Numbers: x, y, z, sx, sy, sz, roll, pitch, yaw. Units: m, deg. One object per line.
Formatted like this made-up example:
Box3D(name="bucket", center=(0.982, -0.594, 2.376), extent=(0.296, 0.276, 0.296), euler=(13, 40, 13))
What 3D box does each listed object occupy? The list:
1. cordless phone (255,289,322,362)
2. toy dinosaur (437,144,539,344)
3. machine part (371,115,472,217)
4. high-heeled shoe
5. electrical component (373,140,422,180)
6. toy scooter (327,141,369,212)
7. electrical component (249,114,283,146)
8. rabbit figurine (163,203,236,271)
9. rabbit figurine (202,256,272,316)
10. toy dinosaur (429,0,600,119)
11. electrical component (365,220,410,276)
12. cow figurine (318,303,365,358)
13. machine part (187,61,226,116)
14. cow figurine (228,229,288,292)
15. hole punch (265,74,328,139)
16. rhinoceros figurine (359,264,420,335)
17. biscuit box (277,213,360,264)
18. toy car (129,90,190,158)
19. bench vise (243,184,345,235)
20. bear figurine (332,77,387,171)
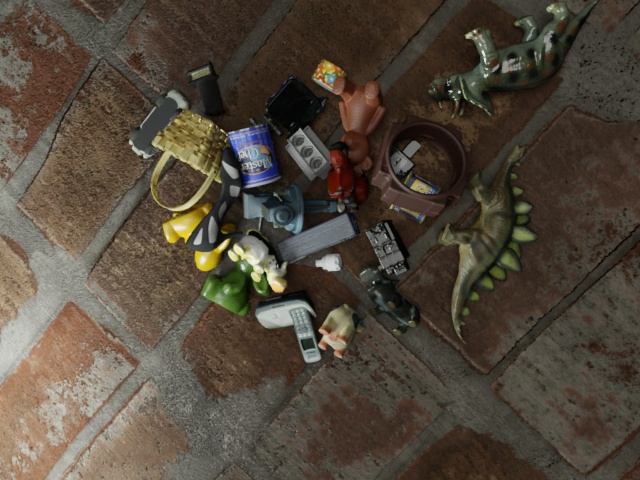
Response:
Box3D(name="cordless phone", center=(-0.073, 0.229, 1.369), extent=(0.147, 0.089, 0.184), euler=(-14, 95, 13))
Box3D(name="toy dinosaur", center=(0.377, 0.008, 1.240), extent=(0.199, 0.105, 0.471), euler=(24, 104, 7))
Box3D(name="machine part", center=(0.231, -0.169, 1.218), extent=(0.201, 0.087, 0.201), euler=(18, 74, -2))
Box3D(name="high-heeled shoe", center=(-0.264, -0.097, 1.299), extent=(0.145, 0.086, 0.248), euler=(-7, 94, -20))
Box3D(name="electrical component", center=(0.195, -0.192, 1.294), extent=(0.119, 0.048, 0.075), euler=(-44, 85, 14))
Box3D(name="toy scooter", center=(0.063, -0.126, 1.250), extent=(0.075, 0.183, 0.135), euler=(-10, 51, 20))
Box3D(name="electrical component", center=(-0.139, -0.286, 1.365), extent=(0.094, 0.021, 0.063), euler=(47, 124, 7))
Box3D(name="rabbit figurine", center=(-0.301, -0.006, 1.403), extent=(0.162, 0.122, 0.173), euler=(-16, 105, 4))
Box3D(name="rabbit figurine", center=(-0.200, 0.096, 1.373), extent=(0.159, 0.121, 0.170), euler=(29, 85, 6))
Box3D(name="toy dinosaur", center=(0.447, -0.396, 1.191), extent=(0.405, 0.131, 0.192), euler=(-15, 103, 9))
Box3D(name="electrical component", center=(0.168, 0.019, 1.280), extent=(0.058, 0.115, 0.134), euler=(-28, 88, 17))
Box3D(name="cow figurine", center=(0.054, 0.212, 1.292), extent=(0.086, 0.194, 0.127), euler=(27, 65, 15))
Box3D(name="machine part", center=(-0.294, -0.387, 1.397), extent=(0.084, 0.039, 0.139), euler=(-21, 87, 5))
Box3D(name="cow figurine", center=(-0.135, 0.051, 1.332), extent=(0.167, 0.098, 0.068), euler=(42, 144, 0))
Box3D(name="hole punch", center=(-0.066, -0.335, 1.332), extent=(0.115, 0.092, 0.142), euler=(39, 103, -26))
Box3D(name="rhinoceros figurine", center=(0.170, 0.139, 1.294), extent=(0.190, 0.112, 0.073), euler=(45, 131, -7))
Box3D(name="biscuit box", center=(-0.003, -0.004, 1.345), extent=(0.203, 0.059, 0.062), euler=(-22, 88, 14))
Box3D(name="toy car", center=(-0.427, -0.306, 1.424), extent=(0.073, 0.056, 0.201), euler=(43, 103, 1))
Box3D(name="bench vise", center=(-0.062, -0.079, 1.314), extent=(0.241, 0.224, 0.128), euler=(-4, 94, -18))
Box3D(name="bear figurine", center=(0.081, -0.269, 1.275), extent=(0.120, 0.132, 0.195), euler=(17, 92, 21))
